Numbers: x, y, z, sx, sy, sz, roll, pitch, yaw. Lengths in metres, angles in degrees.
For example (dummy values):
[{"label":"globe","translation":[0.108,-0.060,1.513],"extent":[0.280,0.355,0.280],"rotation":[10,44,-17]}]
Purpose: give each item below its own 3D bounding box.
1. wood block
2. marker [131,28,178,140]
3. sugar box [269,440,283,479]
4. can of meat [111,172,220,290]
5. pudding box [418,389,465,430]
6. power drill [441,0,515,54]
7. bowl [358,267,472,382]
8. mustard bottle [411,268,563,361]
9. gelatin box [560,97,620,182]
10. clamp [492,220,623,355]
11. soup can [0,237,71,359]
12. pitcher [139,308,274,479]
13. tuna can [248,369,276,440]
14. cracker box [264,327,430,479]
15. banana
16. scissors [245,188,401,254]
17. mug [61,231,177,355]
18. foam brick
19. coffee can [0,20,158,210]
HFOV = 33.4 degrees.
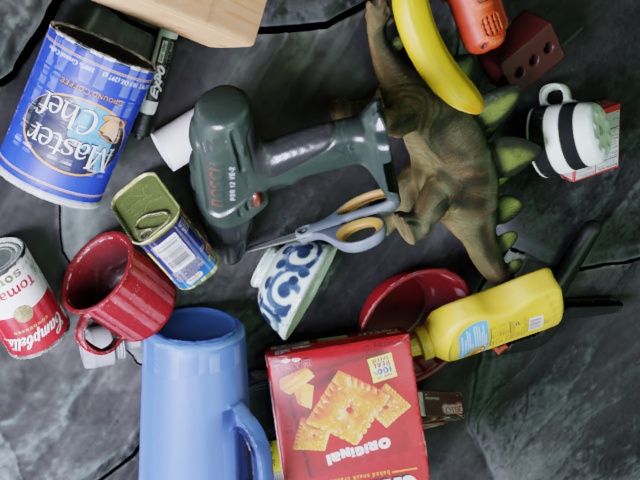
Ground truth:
[{"label":"wood block","translation":[-0.152,-0.245,0.933],"extent":[0.205,0.090,0.091],"rotation":[17,89,-35]},{"label":"marker","translation":[-0.160,-0.154,1.032],"extent":[0.020,0.020,0.121],"rotation":[8,111,-33]},{"label":"sugar box","translation":[0.020,0.261,1.288],"extent":[0.176,0.048,0.093],"rotation":[-11,149,-6]},{"label":"can of meat","translation":[-0.153,-0.007,1.063],"extent":[0.057,0.102,0.084],"rotation":[-39,130,-4]},{"label":"pudding box","translation":[0.110,0.215,1.339],"extent":[0.113,0.090,0.039],"rotation":[10,65,-31]},{"label":"power drill","translation":[0.197,-0.306,1.114],"extent":[0.187,0.057,0.184],"rotation":[-25,102,-21]},{"label":"bowl","translation":[0.105,0.095,1.292],"extent":[0.161,0.055,0.162],"rotation":[-13,121,-24]},{"label":"mustard bottle","translation":[0.186,0.097,1.251],"extent":[0.191,0.058,0.096],"rotation":[-20,149,-4]},{"label":"gelatin box","translation":[0.334,-0.124,1.324],"extent":[0.073,0.030,0.089],"rotation":[-19,121,-21]},{"label":"clamp","translation":[0.307,0.075,1.409],"extent":[0.209,0.036,0.164],"rotation":[-28,125,-14]},{"label":"soup can","translation":[-0.295,0.056,1.036],"extent":[0.068,0.069,0.102],"rotation":[-30,125,-13]},{"label":"pitcher","translation":[-0.127,0.205,1.157],"extent":[0.149,0.145,0.243],"rotation":[-1,110,-7]},{"label":"tuna can","translation":[-0.076,0.195,1.255],"extent":[0.086,0.034,0.086],"rotation":[-13,121,-24]},{"label":"cracker box","translation":[0.032,0.216,1.202],"extent":[0.164,0.072,0.214],"rotation":[-8,93,-4]},{"label":"banana","translation":[0.113,-0.205,1.068],"extent":[0.069,0.037,0.198],"rotation":[-30,113,-20]},{"label":"scissors","translation":[-0.007,0.001,1.108],"extent":[0.202,0.096,0.016],"rotation":[-24,121,13]},{"label":"mug","translation":[-0.203,0.061,1.072],"extent":[0.081,0.093,0.117],"rotation":[43,62,-43]},{"label":"foam brick","translation":[0.226,-0.210,1.203],"extent":[0.078,0.051,0.053],"rotation":[-40,128,-6]},{"label":"coffee can","translation":[-0.221,-0.113,0.966],"extent":[0.102,0.103,0.140],"rotation":[17,106,-35]}]
